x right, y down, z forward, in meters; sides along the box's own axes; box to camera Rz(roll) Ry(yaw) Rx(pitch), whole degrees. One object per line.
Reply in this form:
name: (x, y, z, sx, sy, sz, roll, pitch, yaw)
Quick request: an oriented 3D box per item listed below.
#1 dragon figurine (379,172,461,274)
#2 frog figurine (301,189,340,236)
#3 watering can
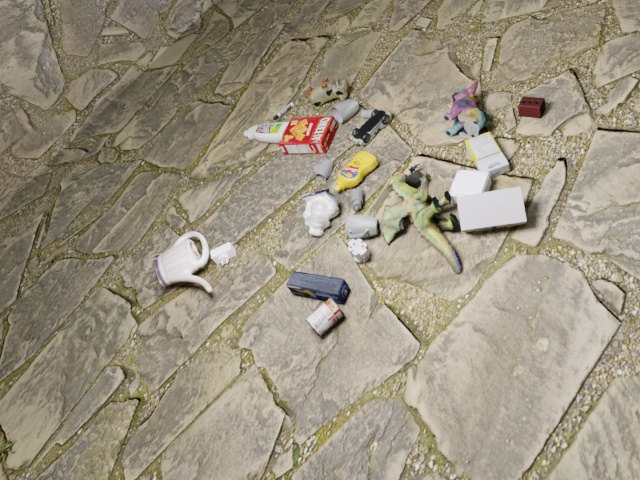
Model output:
dragon figurine: (0.304, -0.057, 1.660, 0.240, 0.121, 0.418, -26, 59, 36)
frog figurine: (0.006, -0.093, 1.854, 0.137, 0.122, 0.160, -10, 84, 10)
watering can: (-0.511, 0.106, 1.925, 0.224, 0.102, 0.355, -29, 44, 4)
